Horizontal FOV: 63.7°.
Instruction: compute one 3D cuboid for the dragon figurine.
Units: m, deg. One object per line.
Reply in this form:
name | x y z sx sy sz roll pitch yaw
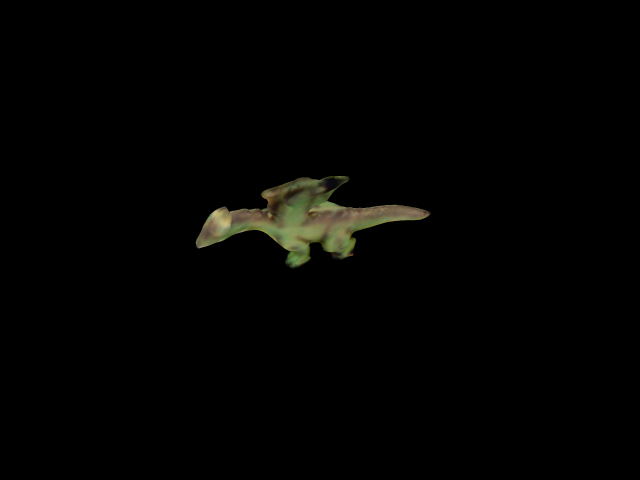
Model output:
dragon figurine | 0.003 -0.043 0.850 0.411 0.123 0.240 -13 -13 -3
